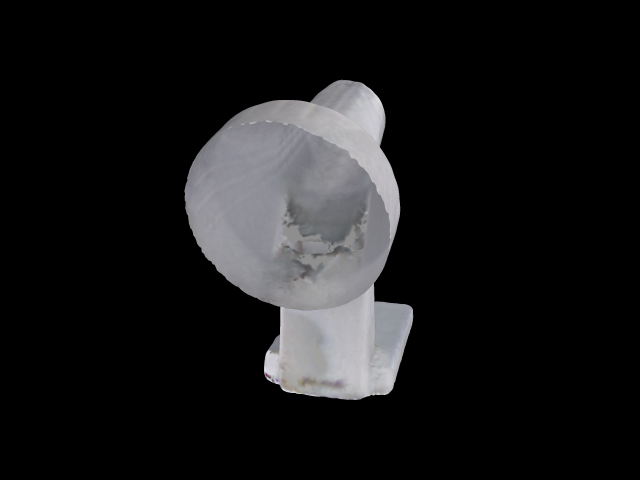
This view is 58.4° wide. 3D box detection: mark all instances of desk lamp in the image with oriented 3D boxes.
[{"bbox_3d":[0.004,0.001,0.400,0.117,0.214,0.203,5,19,15],"label":"desk lamp"}]
